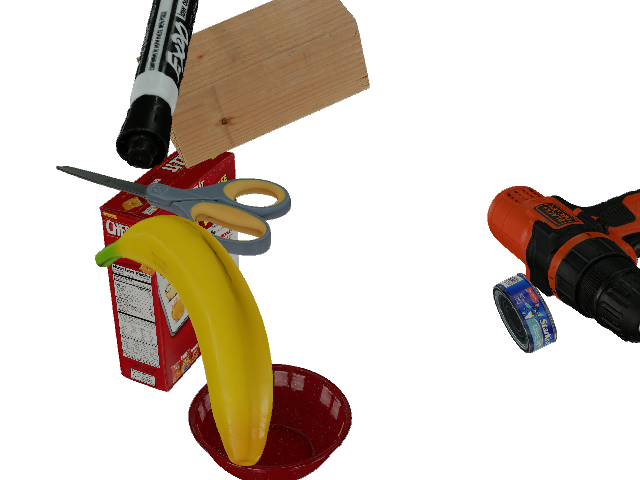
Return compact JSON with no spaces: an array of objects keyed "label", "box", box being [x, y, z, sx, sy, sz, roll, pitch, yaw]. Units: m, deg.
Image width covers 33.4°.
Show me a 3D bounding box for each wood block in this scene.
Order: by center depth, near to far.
[{"label":"wood block","box":[-0.066,-0.169,1.077,0.206,0.091,0.090,-25,47,-9]}]

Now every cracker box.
[{"label":"cracker box","box":[-0.156,0.026,1.145,0.072,0.214,0.164,14,34,22]}]

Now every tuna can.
[{"label":"tuna can","box":[0.226,0.081,1.187,0.033,0.086,0.086,-26,3,-6]}]

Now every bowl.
[{"label":"bowl","box":[-0.050,0.192,1.066,0.162,0.055,0.162,1,31,-1]}]

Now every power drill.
[{"label":"power drill","box":[0.232,0.000,0.731,0.187,0.057,0.185,-10,29,-18]}]

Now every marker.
[{"label":"marker","box":[-0.062,-0.070,0.419,0.020,0.020,0.121,0,44,2]}]

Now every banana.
[{"label":"banana","box":[-0.068,0.039,0.607,0.037,0.070,0.198,11,25,-41]}]

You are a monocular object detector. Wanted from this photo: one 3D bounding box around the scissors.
[{"label":"scissors","box":[-0.109,-0.041,0.849,0.202,0.016,0.096,27,43,31]}]
